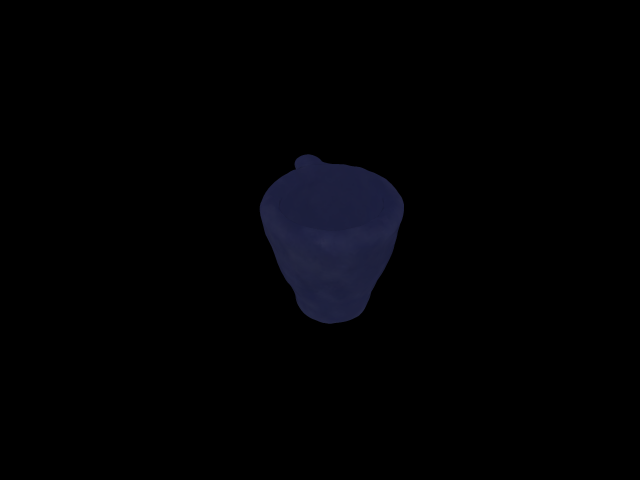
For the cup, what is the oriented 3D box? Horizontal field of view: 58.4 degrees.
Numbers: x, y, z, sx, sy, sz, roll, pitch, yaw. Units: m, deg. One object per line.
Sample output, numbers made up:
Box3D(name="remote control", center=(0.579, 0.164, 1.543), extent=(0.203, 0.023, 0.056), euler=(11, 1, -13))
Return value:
Box3D(name="cup", center=(0.004, 0.001, 0.400), extent=(0.092, 0.095, 0.117), euler=(-11, 39, -14))
